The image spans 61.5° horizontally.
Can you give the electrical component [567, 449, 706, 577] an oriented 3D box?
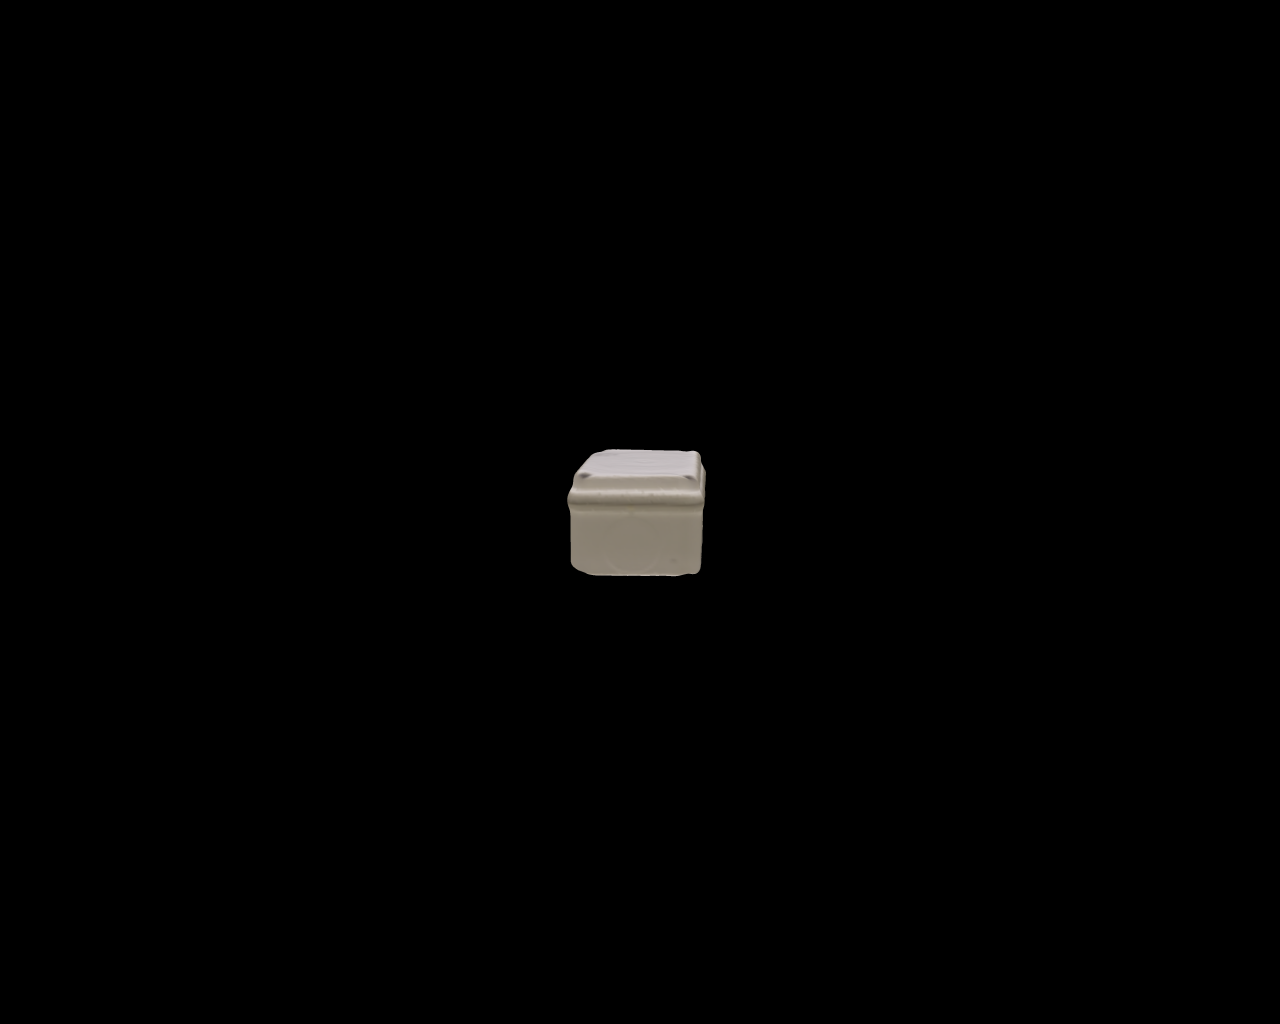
[{"bbox_3d":[0.001,-0.003,0.650,0.078,0.057,0.113,1,11,4],"label":"electrical component"}]
